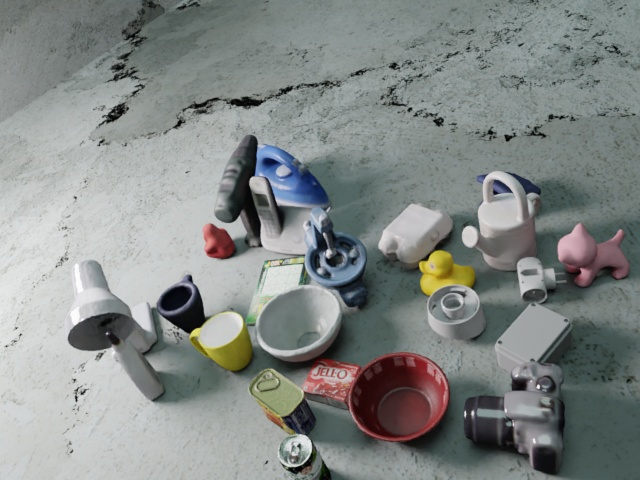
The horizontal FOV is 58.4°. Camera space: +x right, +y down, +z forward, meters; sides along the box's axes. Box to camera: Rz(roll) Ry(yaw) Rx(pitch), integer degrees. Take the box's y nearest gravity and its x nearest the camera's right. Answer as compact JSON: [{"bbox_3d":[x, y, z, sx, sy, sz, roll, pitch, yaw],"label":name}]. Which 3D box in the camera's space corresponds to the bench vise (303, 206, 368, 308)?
[{"bbox_3d":[0.002,0.011,1.120,0.122,0.220,0.206,-41,44,-22],"label":"bench vise"}]

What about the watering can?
[{"bbox_3d":[0.339,-0.037,1.052,0.100,0.194,0.173,15,52,35],"label":"watering can"}]

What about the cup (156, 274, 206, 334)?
[{"bbox_3d":[-0.275,0.139,1.191,0.091,0.095,0.118,-8,42,15],"label":"cup"}]

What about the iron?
[{"bbox_3d":[-0.078,-0.169,1.415,0.257,0.142,0.119,26,58,41],"label":"iron"}]

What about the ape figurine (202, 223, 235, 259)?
[{"bbox_3d":[-0.244,-0.003,1.340,0.075,0.092,0.078,23,56,39],"label":"ape figurine"}]

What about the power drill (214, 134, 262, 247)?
[{"bbox_3d":[-0.165,-0.099,1.322,0.075,0.209,0.230,-2,44,21],"label":"power drill"}]

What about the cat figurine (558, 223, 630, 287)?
[{"bbox_3d":[0.468,0.019,0.994,0.127,0.118,0.067,-17,40,4],"label":"cat figurine"}]

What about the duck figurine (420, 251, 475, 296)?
[{"bbox_3d":[0.236,0.057,1.075,0.104,0.086,0.077,-6,42,16],"label":"duck figurine"}]

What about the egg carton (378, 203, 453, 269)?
[{"bbox_3d":[0.198,-0.011,1.178,0.107,0.069,0.150,24,57,40],"label":"egg carton"}]

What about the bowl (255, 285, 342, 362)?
[{"bbox_3d":[-0.032,0.168,1.073,0.167,0.075,0.167,-12,41,11],"label":"bowl"}]

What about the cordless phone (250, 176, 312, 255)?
[{"bbox_3d":[-0.079,-0.058,1.257,0.147,0.185,0.094,4,46,26],"label":"cordless phone"}]

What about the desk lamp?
[{"bbox_3d":[-0.423,0.152,1.147,0.118,0.214,0.202,-26,40,-6],"label":"desk lamp"}]

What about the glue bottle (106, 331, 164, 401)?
[{"bbox_3d":[-0.350,0.224,1.067,0.037,0.173,0.078,-32,41,-12],"label":"glue bottle"}]

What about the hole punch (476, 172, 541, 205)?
[{"bbox_3d":[0.390,-0.104,1.185,0.101,0.091,0.108,-32,41,-13],"label":"hole punch"}]

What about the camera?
[{"bbox_3d":[0.282,0.246,0.833,0.136,0.101,0.143,-1,44,22],"label":"camera"}]
